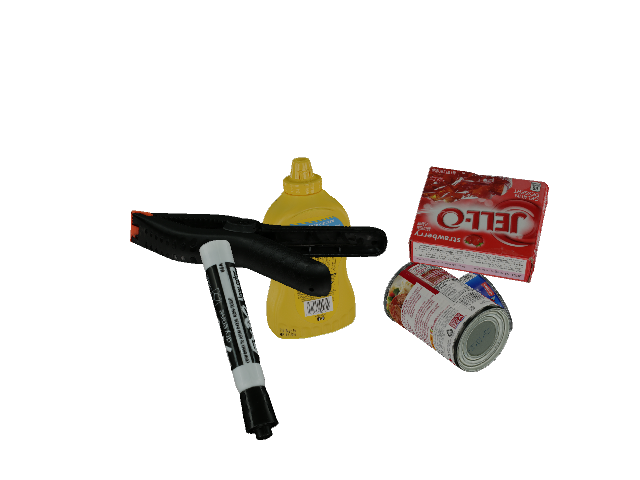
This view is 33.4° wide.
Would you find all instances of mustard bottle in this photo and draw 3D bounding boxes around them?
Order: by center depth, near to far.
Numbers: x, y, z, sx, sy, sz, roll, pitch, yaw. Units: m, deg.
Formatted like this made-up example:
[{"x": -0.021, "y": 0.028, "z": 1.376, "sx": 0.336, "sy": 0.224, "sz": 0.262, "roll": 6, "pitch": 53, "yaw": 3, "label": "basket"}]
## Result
[{"x": -0.015, "y": 0.006, "z": 1.136, "sx": 0.096, "sy": 0.192, "sz": 0.058, "roll": -10, "pitch": 22, "yaw": -18, "label": "mustard bottle"}]

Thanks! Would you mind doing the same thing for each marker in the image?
[{"x": -0.048, "y": 0.057, "z": 0.620, "sx": 0.020, "sy": 0.121, "sz": 0.020, "roll": -15, "pitch": -22, "yaw": -6, "label": "marker"}]

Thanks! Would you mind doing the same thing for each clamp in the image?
[{"x": -0.061, "y": 0.005, "z": 0.854, "sx": 0.210, "sy": 0.036, "sz": 0.164, "roll": 7, "pitch": 12, "yaw": 11, "label": "clamp"}]

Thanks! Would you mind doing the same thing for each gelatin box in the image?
[{"x": 0.114, "y": -0.013, "z": 0.768, "sx": 0.089, "sy": 0.073, "sz": 0.030, "roll": 9, "pitch": -37, "yaw": 14, "label": "gelatin box"}]

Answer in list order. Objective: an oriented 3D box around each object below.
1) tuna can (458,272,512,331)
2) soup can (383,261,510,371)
[{"x": 0.187, "y": 0.080, "z": 1.261, "sx": 0.033, "sy": 0.086, "sz": 0.086, "roll": -30, "pitch": 7, "yaw": -12, "label": "tuna can"}, {"x": 0.116, "y": 0.068, "z": 0.981, "sx": 0.068, "sy": 0.068, "sz": 0.102, "roll": 0, "pitch": 24, "yaw": -39, "label": "soup can"}]
